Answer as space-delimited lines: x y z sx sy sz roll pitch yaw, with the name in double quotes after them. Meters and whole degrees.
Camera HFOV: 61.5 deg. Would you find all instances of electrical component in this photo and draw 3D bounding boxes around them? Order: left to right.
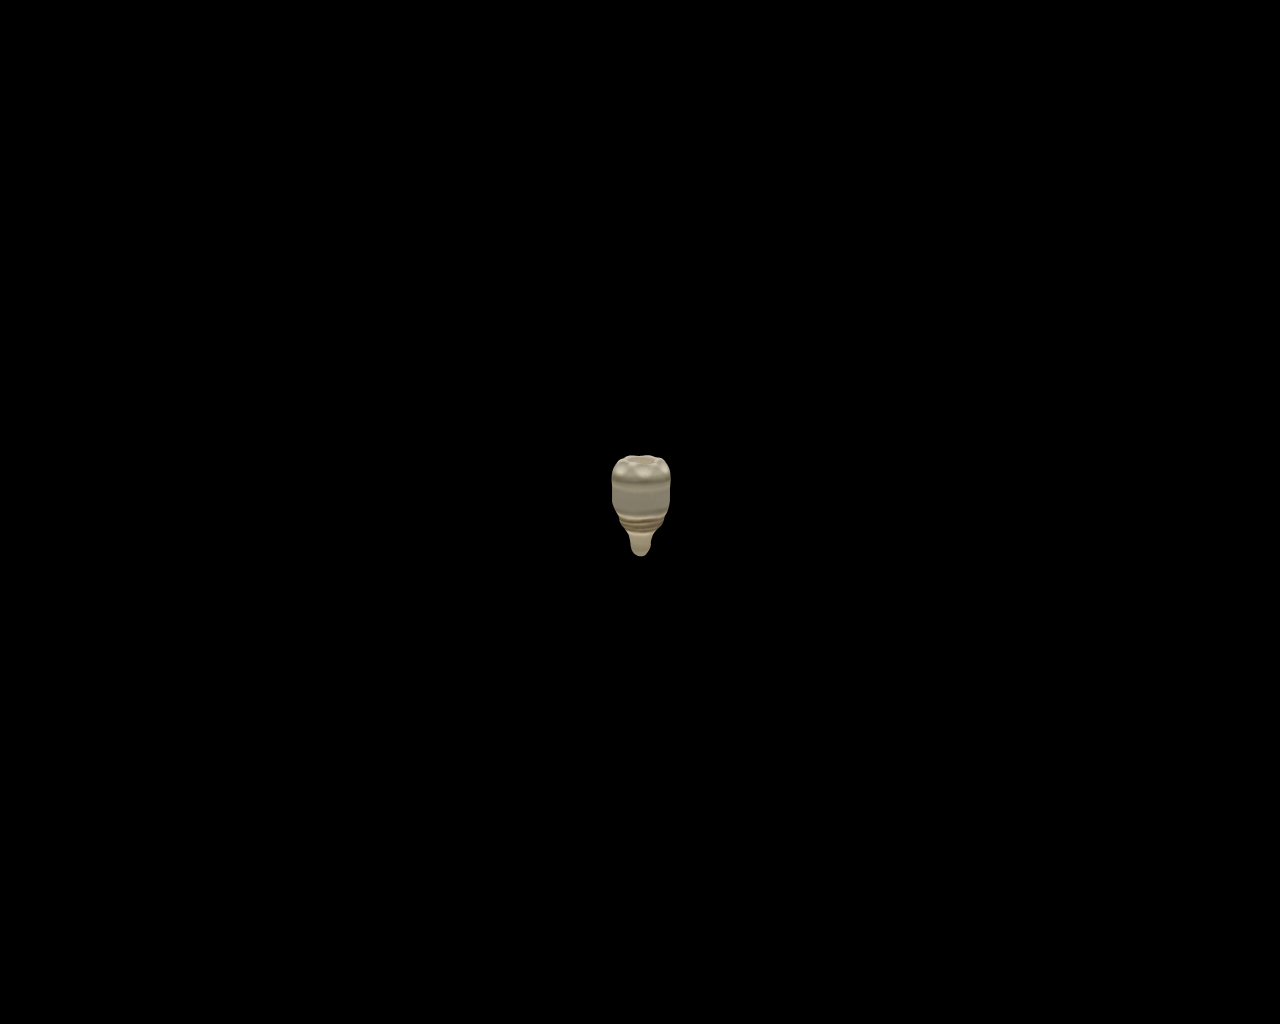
0.001 -0.003 0.650 0.035 0.061 0.035 0 13 0 "electrical component"
